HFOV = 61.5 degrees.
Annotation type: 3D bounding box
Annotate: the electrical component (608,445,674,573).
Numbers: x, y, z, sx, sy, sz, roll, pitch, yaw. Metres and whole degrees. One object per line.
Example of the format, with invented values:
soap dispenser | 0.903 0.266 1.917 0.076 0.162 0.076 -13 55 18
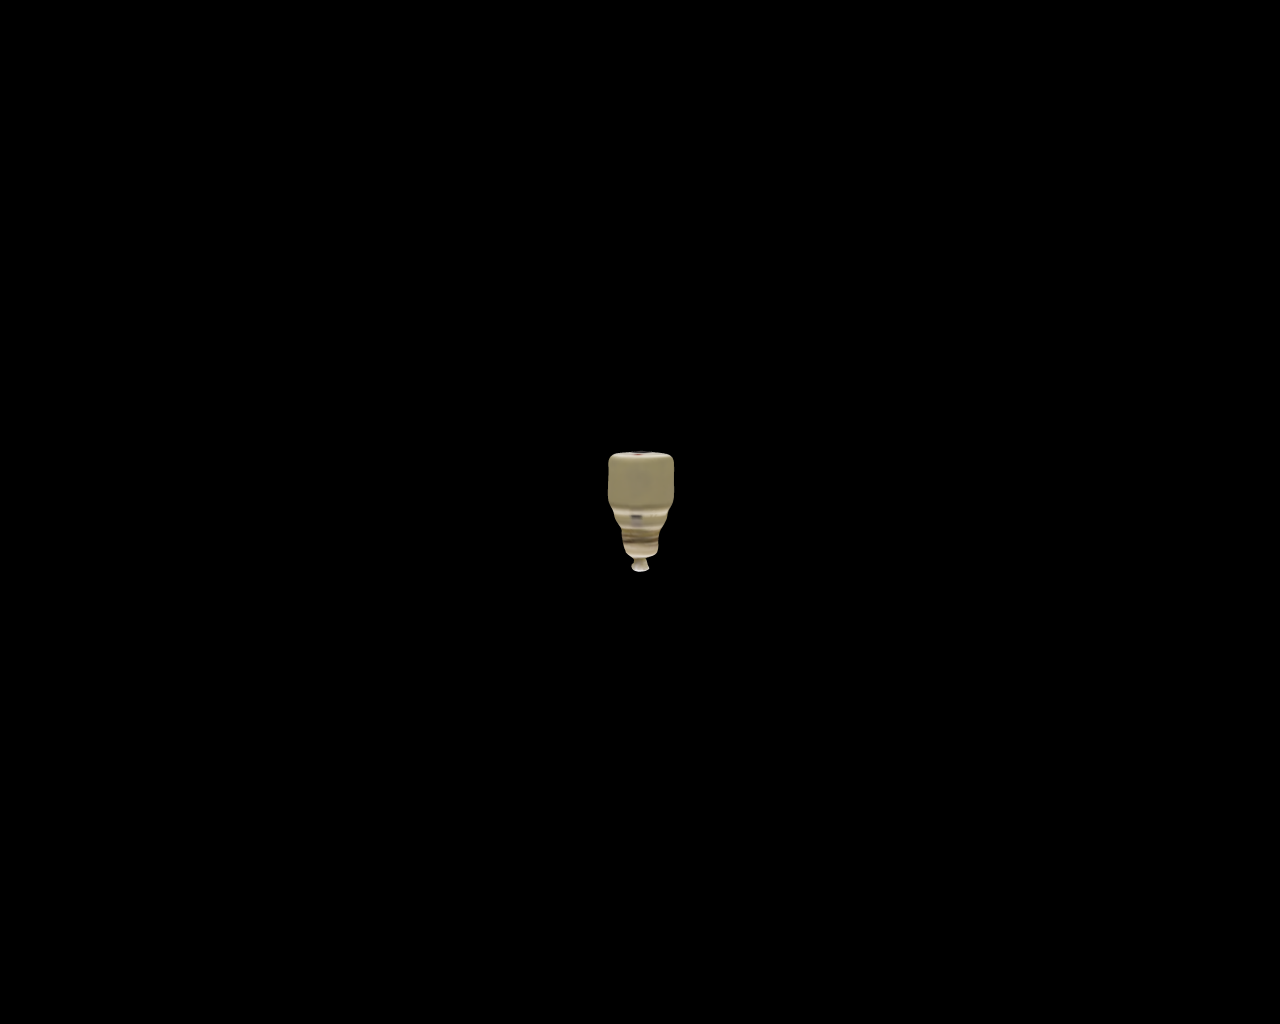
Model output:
electrical component | 0.001 -0.003 0.650 0.040 0.078 0.040 0 7 0
